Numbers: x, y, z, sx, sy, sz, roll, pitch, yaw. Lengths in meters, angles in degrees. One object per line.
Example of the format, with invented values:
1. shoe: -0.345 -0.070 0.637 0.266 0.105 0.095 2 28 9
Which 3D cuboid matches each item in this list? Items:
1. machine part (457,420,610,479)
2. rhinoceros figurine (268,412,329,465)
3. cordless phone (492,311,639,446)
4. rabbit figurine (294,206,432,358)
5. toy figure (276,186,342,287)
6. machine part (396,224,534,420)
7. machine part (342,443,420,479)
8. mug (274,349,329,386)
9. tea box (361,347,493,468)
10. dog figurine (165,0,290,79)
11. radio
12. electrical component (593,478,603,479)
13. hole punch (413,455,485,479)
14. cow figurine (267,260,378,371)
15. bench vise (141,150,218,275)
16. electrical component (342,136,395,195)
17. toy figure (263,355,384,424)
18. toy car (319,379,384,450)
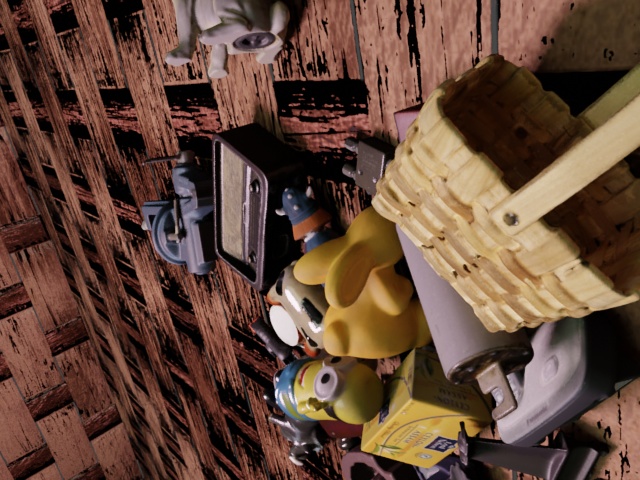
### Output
1. machine part: 0.210 0.219 0.549 0.139 0.039 0.084 9 134 7
2. rhinoceros figurine: -0.029 0.327 0.967 0.112 0.073 0.190 33 135 22
3. cordless phone: 0.189 0.085 0.512 0.184 0.089 0.146 61 149 32
4. rabbit figurine: 0.052 0.038 0.611 0.122 0.162 0.173 32 117 51
5. toy figure: -0.003 -0.001 0.714 0.154 0.064 0.058 61 166 4
6. machine part: 0.127 0.039 0.492 0.079 0.079 0.243 112 154 -48
7. machine part: 0.110 0.387 0.828 0.180 0.056 0.179 33 136 39
8. mug: 0.002 0.206 0.805 0.110 0.107 0.080 -8 106 50
9. tea box: 0.122 0.206 0.642 0.098 0.068 0.169 16 138 -3
10. dog figurine: -0.116 -0.312 0.641 0.172 0.121 0.190 -8 89 21
11. radio: -0.095 -0.042 0.797 0.131 0.073 0.229 39 139 33
12. electrical component: 0.307 0.294 0.509 0.119 0.048 0.075 61 147 3
13. hole punch: 0.175 0.345 0.703 0.116 0.092 0.142 -24 89 26
14. cow figurine: 0.012 0.110 0.754 0.195 0.085 0.127 52 151 18
15. bench vise: -0.264 -0.050 0.979 0.241 0.129 0.223 3 115 45
16. electrical component: 0.062 -0.080 0.609 0.094 0.021 0.063 33 136 36
17. toy figure: 0.004 0.188 0.677 0.180 0.089 0.082 -28 44 51
18. toy car: 0.062 0.264 0.811 0.089 0.053 0.202 52 142 -1
